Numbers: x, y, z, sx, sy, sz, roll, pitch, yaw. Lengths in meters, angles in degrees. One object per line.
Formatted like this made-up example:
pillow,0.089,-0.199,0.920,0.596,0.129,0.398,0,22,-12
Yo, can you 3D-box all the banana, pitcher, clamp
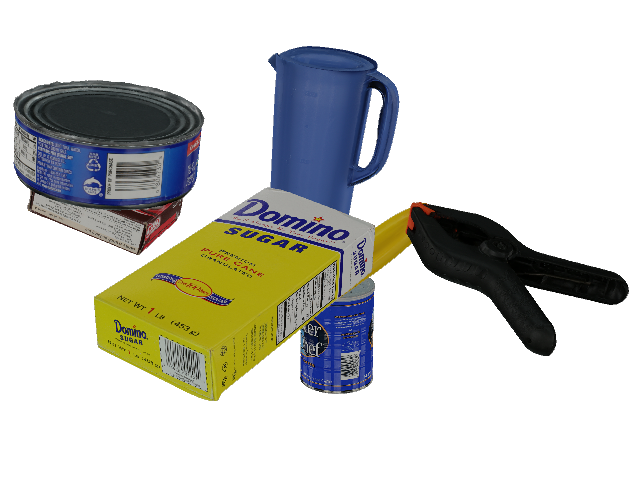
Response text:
banana,0.025,0.029,1.025,0.198,0.037,0.069,-35,1,-2
pitcher,0.005,-0.127,1.414,0.144,0.243,0.149,-2,23,-19
clamp,0.142,0.018,0.797,0.120,0.039,0.172,-11,40,-41

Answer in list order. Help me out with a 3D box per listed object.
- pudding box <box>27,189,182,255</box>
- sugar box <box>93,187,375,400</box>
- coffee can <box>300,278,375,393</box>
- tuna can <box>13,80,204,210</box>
pudding box,-0.192,-0.036,0.962,0.113,0.039,0.090,20,24,7
sugar box,-0.049,0.027,0.682,0.093,0.048,0.175,21,39,27
coffee can,0.023,0.124,1.461,0.103,0.140,0.103,0,18,0
tuna can,-0.098,-0.045,0.494,0.086,0.034,0.086,7,24,-3
